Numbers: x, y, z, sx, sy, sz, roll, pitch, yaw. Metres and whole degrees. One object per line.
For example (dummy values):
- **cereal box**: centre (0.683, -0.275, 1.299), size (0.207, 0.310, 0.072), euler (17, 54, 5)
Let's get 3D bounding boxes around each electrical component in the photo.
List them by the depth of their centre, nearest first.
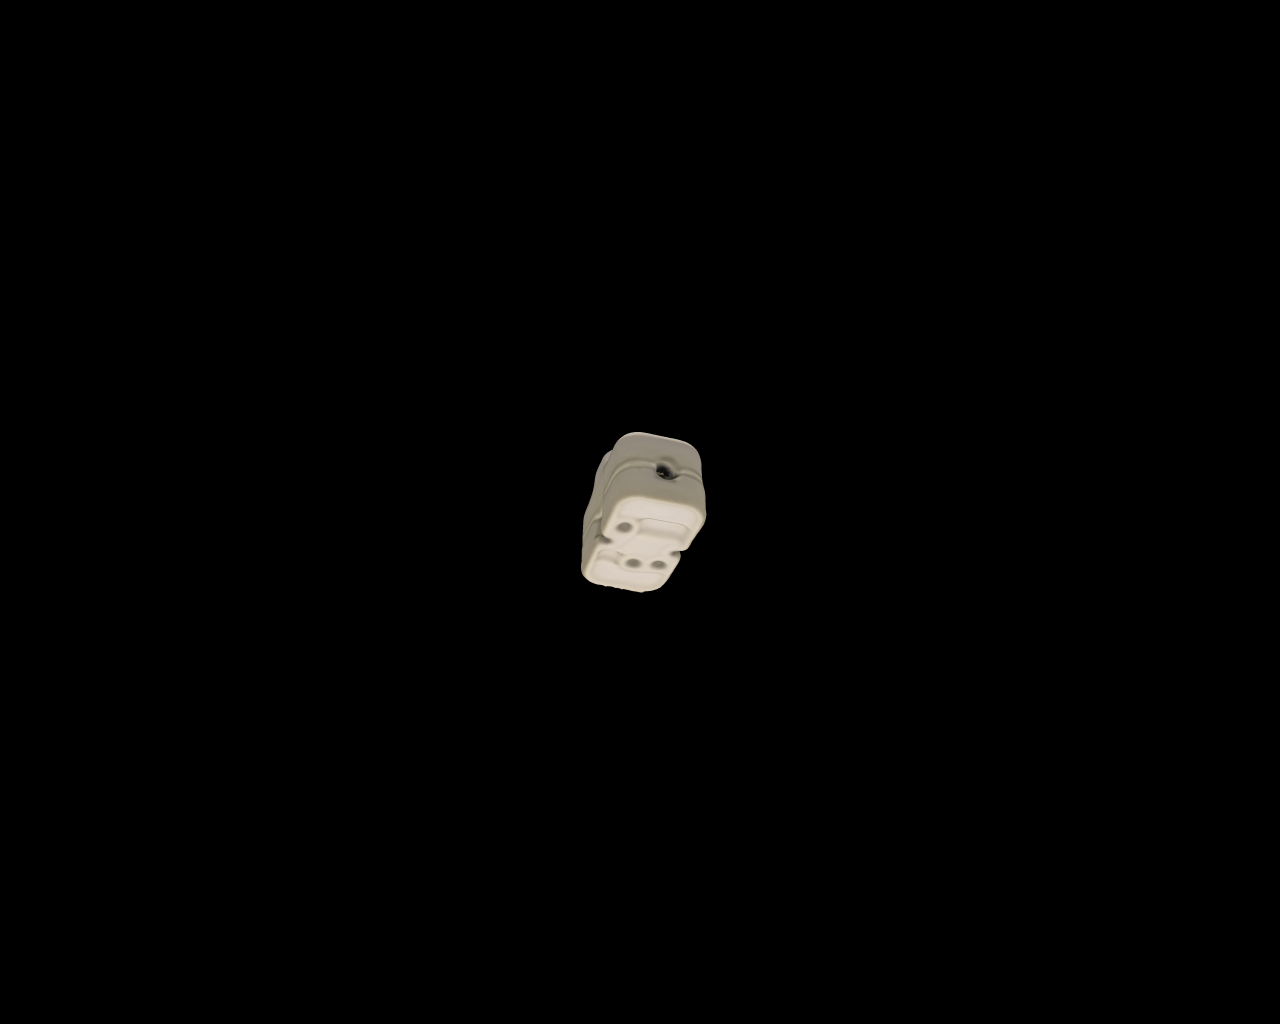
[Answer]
- **electrical component**: centre (0.001, -0.003, 0.650), size (0.054, 0.059, 0.095), euler (11, -39, -14)
